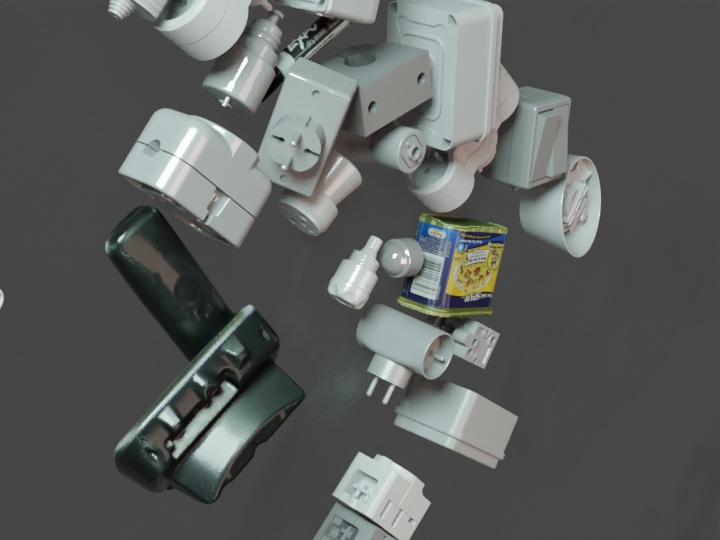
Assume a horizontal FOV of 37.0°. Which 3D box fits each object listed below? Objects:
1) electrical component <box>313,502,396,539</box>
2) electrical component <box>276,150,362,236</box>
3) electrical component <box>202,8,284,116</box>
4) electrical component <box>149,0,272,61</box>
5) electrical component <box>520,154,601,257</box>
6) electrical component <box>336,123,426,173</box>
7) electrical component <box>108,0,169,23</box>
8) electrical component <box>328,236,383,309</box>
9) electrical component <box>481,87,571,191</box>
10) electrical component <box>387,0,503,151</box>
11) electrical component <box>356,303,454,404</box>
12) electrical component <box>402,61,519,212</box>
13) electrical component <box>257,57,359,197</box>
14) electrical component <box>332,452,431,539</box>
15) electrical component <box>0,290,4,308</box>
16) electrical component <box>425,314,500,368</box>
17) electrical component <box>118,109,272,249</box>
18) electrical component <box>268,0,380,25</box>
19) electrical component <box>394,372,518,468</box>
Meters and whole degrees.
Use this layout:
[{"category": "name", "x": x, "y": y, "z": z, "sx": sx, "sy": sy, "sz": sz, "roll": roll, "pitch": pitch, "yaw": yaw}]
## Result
[{"category": "electrical component", "x": -0.021, "y": 0.309, "z": 1.005, "sx": 0.150, "sy": 0.062, "sz": 0.089, "roll": -57, "pitch": 141, "yaw": -14}, {"category": "electrical component", "x": -0.032, "y": -0.060, "z": 0.822, "sx": 0.055, "sy": 0.045, "sz": 0.045, "roll": -54, "pitch": 141, "yaw": -17}, {"category": "electrical component", "x": -0.075, "y": -0.142, "z": 0.732, "sx": 0.040, "sy": 0.040, "sz": 0.078, "roll": 37, "pitch": 78, "yaw": -52}, {"category": "electrical component", "x": -0.074, "y": -0.196, "z": 0.696, "sx": 0.074, "sy": 0.052, "sz": 0.138, "roll": 35, "pitch": 80, "yaw": -52}, {"category": "electrical component", "x": 0.209, "y": -0.069, "z": 1.094, "sx": 0.099, "sy": 0.064, "sz": 0.099, "roll": -26, "pitch": 127, "yaw": -41}, {"category": "electrical component", "x": 0.019, "y": -0.100, "z": 0.847, "sx": 0.044, "sy": 0.065, "sz": 0.044, "roll": -26, "pitch": 126, "yaw": -41}, {"category": "electrical component", "x": -0.126, "y": -0.186, "z": 0.645, "sx": 0.043, "sy": 0.043, "sz": 0.081, "roll": 39, "pitch": 77, "yaw": -52}, {"category": "electrical component", "x": 0.000, "y": 0.000, "z": 0.899, "sx": 0.061, "sy": 0.035, "sz": 0.035, "roll": -62, "pitch": 142, "yaw": -12}, {"category": "electrical component", "x": 0.159, "y": -0.117, "z": 1.011, "sx": 0.062, "sy": 0.061, "sz": 0.096, "roll": -21, "pitch": 123, "yaw": -43}, {"category": "electrical component", "x": 0.067, "y": -0.161, "z": 0.865, "sx": 0.057, "sy": 0.078, "sz": 0.113, "roll": -23, "pitch": 124, "yaw": -39}, {"category": "electrical component", "x": 0.031, "y": 0.078, "z": 0.941, "sx": 0.043, "sy": 0.077, "sz": 0.079, "roll": 32, "pitch": 83, "yaw": -52}, {"category": "electrical component", "x": 0.096, "y": -0.112, "z": 0.945, "sx": 0.074, "sy": 0.052, "sz": 0.138, "roll": 38, "pitch": 77, "yaw": -52}, {"category": "electrical component", "x": -0.042, "y": -0.092, "z": 0.747, "sx": 0.075, "sy": 0.047, "sz": 0.083, "roll": -71, "pitch": -175, "yaw": -61}, {"category": "electrical component", "x": 0.024, "y": 0.213, "z": 1.021, "sx": 0.055, "sy": 0.050, "sz": 0.089, "roll": -57, "pitch": 142, "yaw": -13}, {"category": "electrical component", "x": -0.258, "y": 0.039, "z": 0.585, "sx": 0.078, "sy": 0.057, "sz": 0.113, "roll": 35, "pitch": 80, "yaw": -52}, {"category": "electrical component", "x": 0.094, "y": 0.063, "z": 1.028, "sx": 0.066, "sy": 0.055, "sz": 0.048, "roll": 28, "pitch": 86, "yaw": -53}, {"category": "electrical component", "x": -0.106, "y": -0.064, "z": 0.722, "sx": 0.059, "sy": 0.054, "sz": 0.095, "roll": -61, "pitch": 142, "yaw": -9}, {"category": "electrical component", "x": -0.016, "y": -0.224, "z": 0.746, "sx": 0.061, "sy": 0.062, "sz": 0.096, "roll": -2, "pitch": 109, "yaw": -50}, {"category": "electrical component", "x": 0.094, "y": 0.147, "z": 1.051, "sx": 0.113, "sy": 0.078, "sz": 0.057, "roll": 33, "pitch": 78, "yaw": -52}]
